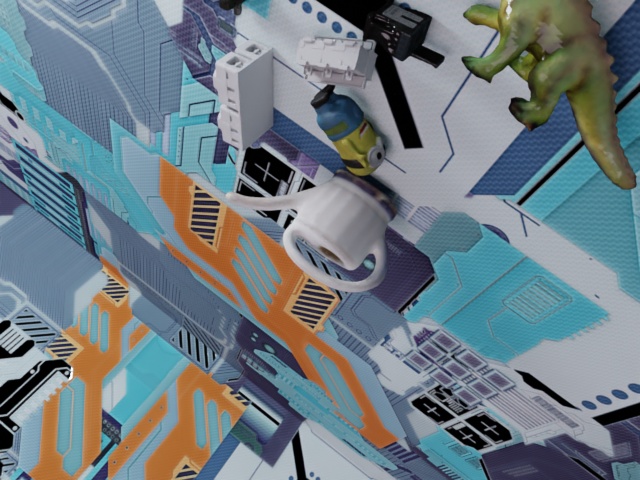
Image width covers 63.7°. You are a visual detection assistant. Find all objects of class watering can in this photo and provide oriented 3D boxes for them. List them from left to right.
[{"bbox_3d":[0.003,-0.052,1.025,0.349,0.227,0.102,37,162,6],"label":"watering can"}]

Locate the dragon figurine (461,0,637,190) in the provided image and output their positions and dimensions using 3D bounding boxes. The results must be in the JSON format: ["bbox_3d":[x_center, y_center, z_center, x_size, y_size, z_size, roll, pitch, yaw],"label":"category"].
[{"bbox_3d":[0.315,-0.259,0.604,0.410,0.125,0.238,41,138,-3],"label":"dragon figurine"}]
